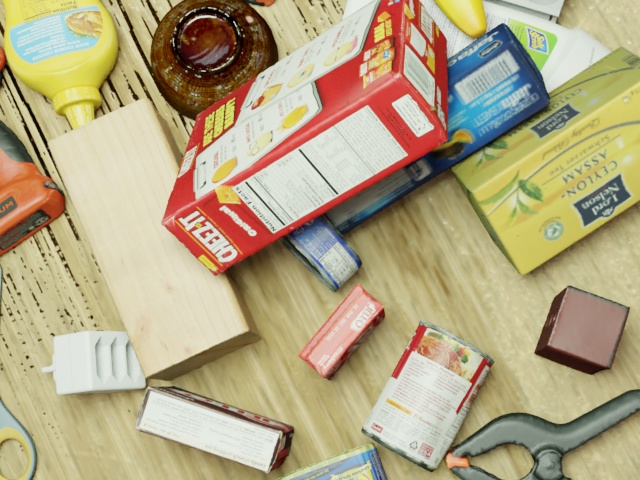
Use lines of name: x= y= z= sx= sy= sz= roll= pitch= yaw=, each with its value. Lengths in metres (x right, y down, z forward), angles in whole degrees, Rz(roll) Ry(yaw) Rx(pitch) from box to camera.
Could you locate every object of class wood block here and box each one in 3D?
wood block: x=-0.133 y=0.002 z=0.874 sx=0.090 sy=0.091 sz=0.206 roll=-25 pitch=80 yaw=0

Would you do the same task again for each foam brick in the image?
foam brick: x=0.206 y=0.072 z=0.846 sx=0.051 sy=0.078 sz=0.053 roll=19 pitch=81 yaw=7

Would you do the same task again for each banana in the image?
banana: x=0.057 y=-0.232 z=0.867 sx=0.198 sy=0.037 sz=0.069 roll=27 pitch=95 yaw=11

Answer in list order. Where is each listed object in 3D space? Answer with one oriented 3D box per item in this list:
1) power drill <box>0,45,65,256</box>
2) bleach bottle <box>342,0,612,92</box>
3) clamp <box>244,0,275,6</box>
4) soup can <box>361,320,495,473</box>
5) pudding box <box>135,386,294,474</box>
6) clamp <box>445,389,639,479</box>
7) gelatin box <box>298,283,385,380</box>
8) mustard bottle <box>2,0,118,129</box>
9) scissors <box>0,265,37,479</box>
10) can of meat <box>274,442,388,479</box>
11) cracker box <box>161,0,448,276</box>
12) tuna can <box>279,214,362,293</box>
power drill: x=-0.322 y=-0.070 z=0.914 sx=0.184 sy=0.057 sz=0.188 roll=-34 pitch=80 yaw=-2
bleach bottle: x=0.140 y=-0.146 z=0.894 sx=0.251 sy=0.068 sz=0.102 roll=16 pitch=85 yaw=4
clamp: x=-0.105 y=-0.296 z=0.946 sx=0.210 sy=0.036 sz=0.164 roll=42 pitch=84 yaw=7
soup can: x=0.086 y=0.124 z=0.851 sx=0.068 sy=0.068 sz=0.102 roll=29 pitch=85 yaw=8
pudding box: x=-0.081 y=0.149 z=0.847 sx=0.113 sy=0.090 sz=0.039 roll=15 pitch=83 yaw=6
clamp: x=0.188 y=0.188 z=0.849 sx=0.171 sy=0.039 sz=0.120 roll=-9 pitch=75 yaw=8
gelatin box: x=0.019 y=0.076 z=0.851 sx=0.030 sy=0.089 sz=0.073 roll=41 pitch=85 yaw=8
mustard bottle: x=-0.227 y=-0.184 z=0.925 sx=0.096 sy=0.058 sz=0.191 roll=-16 pitch=80 yaw=-4
scissors: x=-0.266 y=0.125 z=0.902 sx=0.096 sy=0.016 sz=0.201 roll=18 pitch=78 yaw=0
can of meat: x=0.012 y=0.217 z=0.847 sx=0.102 sy=0.057 sz=0.084 roll=-21 pitch=78 yaw=0
cracker box: x=-0.007 y=-0.084 z=0.807 sx=0.214 sy=0.164 sz=0.072 roll=-30 pitch=118 yaw=24
tuna can: x=-0.006 y=0.001 z=0.867 sx=0.033 sy=0.086 sz=0.086 roll=-44 pitch=81 yaw=-5
